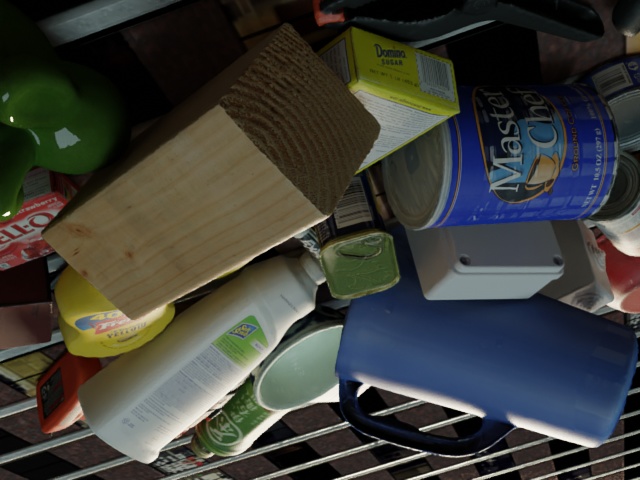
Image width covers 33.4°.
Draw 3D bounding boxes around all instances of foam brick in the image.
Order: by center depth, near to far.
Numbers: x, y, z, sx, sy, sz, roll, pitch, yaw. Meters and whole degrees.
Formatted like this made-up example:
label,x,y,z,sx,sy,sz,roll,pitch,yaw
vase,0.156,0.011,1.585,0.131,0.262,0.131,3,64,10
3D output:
label,x,y,z,sx,sy,sz,roll,pitch,yaw
foam brick,-0.243,0.047,0.854,0.053,0.051,0.078,-5,151,-19

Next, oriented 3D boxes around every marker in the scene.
label,x,y,z,sx,sy,sz,roll,pitch,yaw
marker,-0.006,0.001,0.890,0.020,0.020,0.121,-25,137,20

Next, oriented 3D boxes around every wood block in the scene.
label,x,y,z,sx,sy,sz,roll,pitch,yaw
wood block,-0.073,-0.035,0.670,0.090,0.090,0.207,46,136,-16

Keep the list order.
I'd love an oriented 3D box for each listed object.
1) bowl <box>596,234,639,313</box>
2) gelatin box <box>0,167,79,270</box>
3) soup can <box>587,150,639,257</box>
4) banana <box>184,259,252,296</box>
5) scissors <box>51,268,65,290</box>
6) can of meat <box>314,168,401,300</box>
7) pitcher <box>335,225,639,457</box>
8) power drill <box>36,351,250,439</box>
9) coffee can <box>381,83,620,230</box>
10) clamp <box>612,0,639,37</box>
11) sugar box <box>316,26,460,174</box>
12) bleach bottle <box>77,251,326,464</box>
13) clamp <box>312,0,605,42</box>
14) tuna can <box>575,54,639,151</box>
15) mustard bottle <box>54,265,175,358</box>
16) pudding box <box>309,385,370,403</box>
label,x,y,z,sx,sy,sz,roll,pitch,yaw
bowl,0.343,0.031,1.101,0.162,0.055,0.162,-11,152,-6
gelatin box,-0.215,-0.015,0.774,0.089,0.030,0.073,-19,152,8
soup can,0.267,-0.032,0.933,0.069,0.068,0.102,-28,149,24
banana,-0.063,0.004,0.830,0.037,0.069,0.198,36,158,-8
scissors,-0.137,-0.007,0.843,0.096,0.016,0.202,5,148,-33
can of meat,0.023,-0.014,0.832,0.057,0.084,0.102,-15,153,2
pitcher,0.138,0.102,0.923,0.243,0.144,0.149,18,133,9
power drill,-0.173,0.147,1.068,0.187,0.057,0.185,10,141,-37
coffee can,0.128,-0.062,0.774,0.140,0.103,0.103,-4,150,-20
clamp,0.230,-0.189,0.658,0.120,0.039,0.171,-27,147,13
sugar box,0.000,-0.076,0.723,0.093,0.048,0.177,11,155,-39
bleach bottle,-0.091,0.095,0.958,0.251,0.068,0.102,-37,141,5
clamp,0.100,-0.163,0.640,0.209,0.036,0.165,-6,158,-10
tuna can,0.232,-0.104,0.820,0.086,0.034,0.086,-11,152,-6
mustard bottle,-0.158,0.040,0.837,0.096,0.058,0.192,-17,164,-16
pudding box,0.020,0.141,1.169,0.089,0.039,0.114,4,145,-30
